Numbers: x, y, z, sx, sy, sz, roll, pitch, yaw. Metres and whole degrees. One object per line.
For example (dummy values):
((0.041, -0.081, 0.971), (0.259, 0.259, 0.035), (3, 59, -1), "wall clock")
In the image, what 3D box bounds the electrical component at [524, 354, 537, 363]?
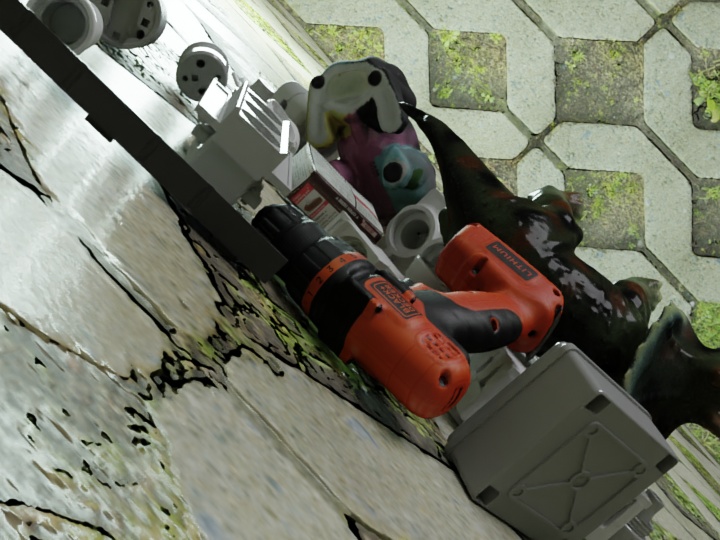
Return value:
((0.177, 0.110, 1.050), (0.108, 0.060, 0.108), (45, 10, -10), "electrical component")

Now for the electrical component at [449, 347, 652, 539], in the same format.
((0.138, 0.129, 0.815), (0.150, 0.062, 0.089), (44, 10, -10), "electrical component")

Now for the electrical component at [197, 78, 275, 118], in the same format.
((-0.096, -0.126, 0.863), (0.048, 0.062, 0.048), (44, 10, -10), "electrical component")

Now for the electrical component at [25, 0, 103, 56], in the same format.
((-0.185, -0.156, 0.683), (0.044, 0.044, 0.065), (44, 5, -12), "electrical component")

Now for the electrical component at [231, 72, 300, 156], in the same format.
((-0.092, -0.135, 0.935), (0.079, 0.044, 0.077), (67, 14, 10), "electrical component")

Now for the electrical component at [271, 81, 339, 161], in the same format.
((-0.055, -0.153, 1.163), (0.059, 0.054, 0.095), (53, 12, 33), "electrical component")

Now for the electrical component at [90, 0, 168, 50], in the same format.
((-0.179, -0.200, 0.841), (0.055, 0.055, 0.047), (45, 7, -8), "electrical component")

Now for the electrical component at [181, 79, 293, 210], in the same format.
((-0.086, -0.083, 0.733), (0.079, 0.063, 0.121), (43, 10, -14), "electrical component")

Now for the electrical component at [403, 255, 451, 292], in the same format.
((0.043, 0.022, 0.869), (0.045, 0.055, 0.045), (44, 10, -10), "electrical component")

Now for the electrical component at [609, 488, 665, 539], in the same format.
((0.208, 0.196, 0.835), (0.043, 0.062, 0.043), (44, 10, -10), "electrical component")

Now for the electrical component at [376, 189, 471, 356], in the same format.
((0.088, 0.006, 1.016), (0.062, 0.089, 0.150), (33, 16, -52), "electrical component")

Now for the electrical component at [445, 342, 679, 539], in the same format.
((0.131, 0.118, 0.698), (0.109, 0.109, 0.056), (39, 15, -36), "electrical component")

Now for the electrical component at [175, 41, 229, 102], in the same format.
((-0.136, -0.171, 0.927), (0.045, 0.045, 0.055), (43, 11, -19), "electrical component")

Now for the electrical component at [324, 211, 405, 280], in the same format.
((0.000, 0.000, 0.821), (0.081, 0.042, 0.064), (52, 8, 29), "electrical component")
